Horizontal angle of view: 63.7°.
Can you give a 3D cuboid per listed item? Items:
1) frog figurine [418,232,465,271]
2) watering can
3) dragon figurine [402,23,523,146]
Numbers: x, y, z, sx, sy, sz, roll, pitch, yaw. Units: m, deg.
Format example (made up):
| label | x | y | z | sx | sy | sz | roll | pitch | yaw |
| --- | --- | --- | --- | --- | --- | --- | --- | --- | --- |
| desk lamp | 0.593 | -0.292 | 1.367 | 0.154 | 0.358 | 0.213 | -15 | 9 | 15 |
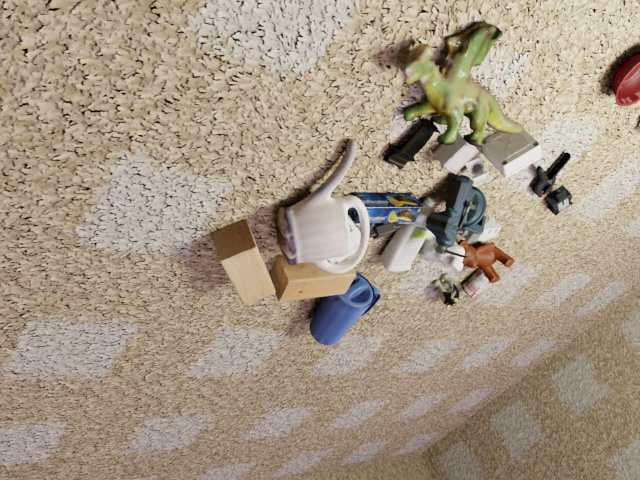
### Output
| label | x | y | z | sx | sy | sz | roll | pitch | yaw |
| --- | --- | --- | --- | --- | --- | --- | --- | --- | --- |
| frog figurine | 0.366 | 0.040 | 1.519 | 0.137 | 0.163 | 0.121 | 15 | 128 | -43 |
| watering can | 0.004 | -0.061 | 1.211 | 0.225 | 0.106 | 0.340 | -10 | 119 | -7 |
| dragon figurine | 0.327 | -0.335 | 1.102 | 0.412 | 0.124 | 0.237 | -7 | 130 | -29 |
